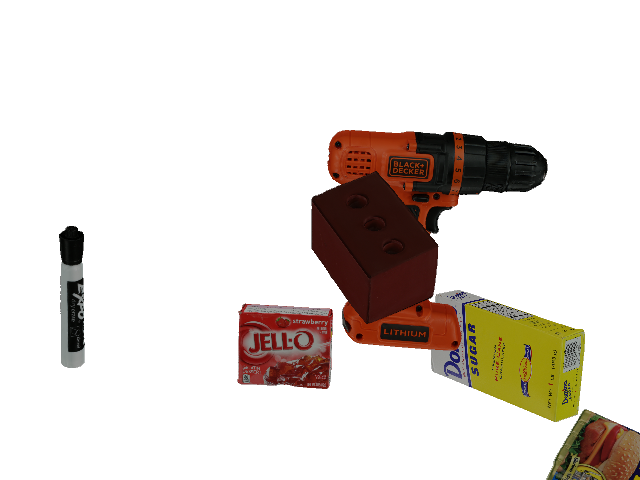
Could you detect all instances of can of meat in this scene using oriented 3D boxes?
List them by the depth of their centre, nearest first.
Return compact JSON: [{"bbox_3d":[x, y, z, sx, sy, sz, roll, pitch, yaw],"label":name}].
[{"bbox_3d":[0.215,0.180,0.783,0.084,0.057,0.101,23,39,23],"label":"can of meat"}]

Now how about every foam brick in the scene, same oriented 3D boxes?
[{"bbox_3d":[0.034,0.005,0.698,0.053,0.078,0.051,-23,-36,-20],"label":"foam brick"}]

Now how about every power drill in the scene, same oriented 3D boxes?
[{"bbox_3d":[0.093,-0.002,0.916,0.184,0.188,0.057,5,16,1],"label":"power drill"}]

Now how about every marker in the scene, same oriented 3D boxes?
[{"bbox_3d":[-0.195,0.045,0.838,0.020,0.121,0.020,5,26,-3],"label":"marker"}]

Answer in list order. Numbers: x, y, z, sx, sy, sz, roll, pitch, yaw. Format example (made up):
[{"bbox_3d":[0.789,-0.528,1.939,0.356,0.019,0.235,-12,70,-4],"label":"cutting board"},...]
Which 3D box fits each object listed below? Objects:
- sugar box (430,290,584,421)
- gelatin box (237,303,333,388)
[{"bbox_3d":[0.194,0.119,1.132,0.048,0.093,0.177,-9,17,-42],"label":"sugar box"},{"bbox_3d":[-0.034,0.101,1.016,0.089,0.073,0.030,3,13,5],"label":"gelatin box"}]
